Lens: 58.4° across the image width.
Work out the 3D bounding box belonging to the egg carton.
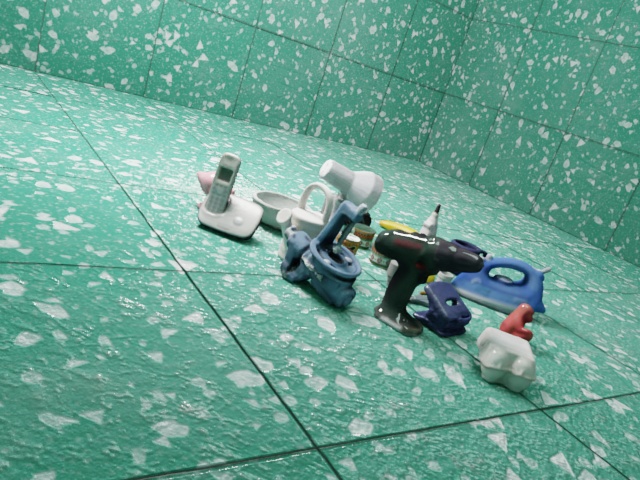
[{"bbox_3d":[0.358,0.229,1.114,0.107,0.069,0.150,20,17,5],"label":"egg carton"}]

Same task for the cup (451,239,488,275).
[{"bbox_3d":[0.425,0.058,1.679,0.118,0.095,0.091,15,17,-13],"label":"cup"}]

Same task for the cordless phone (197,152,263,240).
[{"bbox_3d":[-0.200,-0.104,1.364,0.147,0.185,0.094,20,17,3],"label":"cordless phone"}]

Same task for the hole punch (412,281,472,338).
[{"bbox_3d":[0.274,0.148,1.241,0.109,0.091,0.100,1,24,-46],"label":"hole punch"}]

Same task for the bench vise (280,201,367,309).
[{"bbox_3d":[0.006,0.006,1.179,0.207,0.220,0.122,24,18,18],"label":"bench vise"}]

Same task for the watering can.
[{"bbox_3d":[-0.027,-0.038,1.327,0.100,0.194,0.173,24,18,17],"label":"watering can"}]

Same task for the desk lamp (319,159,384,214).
[{"bbox_3d":[0.053,-0.109,1.600,0.204,0.213,0.117,11,18,-23],"label":"desk lamp"}]

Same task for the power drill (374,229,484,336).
[{"bbox_3d":[0.198,0.082,1.163,0.228,0.208,0.076,29,20,31],"label":"power drill"}]

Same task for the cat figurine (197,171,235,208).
[{"bbox_3d":[-0.267,-0.127,1.482,0.127,0.118,0.067,29,20,32],"label":"cat figurine"}]

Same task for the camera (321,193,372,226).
[{"bbox_3d":[0.096,-0.091,1.785,0.143,0.101,0.136,10,19,-27],"label":"camera"}]

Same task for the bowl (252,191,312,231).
[{"bbox_3d":[-0.109,-0.071,1.548,0.167,0.075,0.167,17,17,-5],"label":"bowl"}]

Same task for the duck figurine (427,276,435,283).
[{"bbox_3d":[0.268,0.059,1.523,0.105,0.086,0.077,15,17,-11],"label":"duck figurine"}]

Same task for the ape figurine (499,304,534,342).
[{"bbox_3d":[0.457,0.189,1.307,0.076,0.092,0.078,21,17,8],"label":"ape figurine"}]

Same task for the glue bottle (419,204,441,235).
[{"bbox_3d":[0.324,-0.027,1.704,0.037,0.173,0.078,29,20,32],"label":"glue bottle"}]

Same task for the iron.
[{"bbox_3d":[0.477,0.104,1.510,0.258,0.141,0.118,17,17,-6],"label":"iron"}]
